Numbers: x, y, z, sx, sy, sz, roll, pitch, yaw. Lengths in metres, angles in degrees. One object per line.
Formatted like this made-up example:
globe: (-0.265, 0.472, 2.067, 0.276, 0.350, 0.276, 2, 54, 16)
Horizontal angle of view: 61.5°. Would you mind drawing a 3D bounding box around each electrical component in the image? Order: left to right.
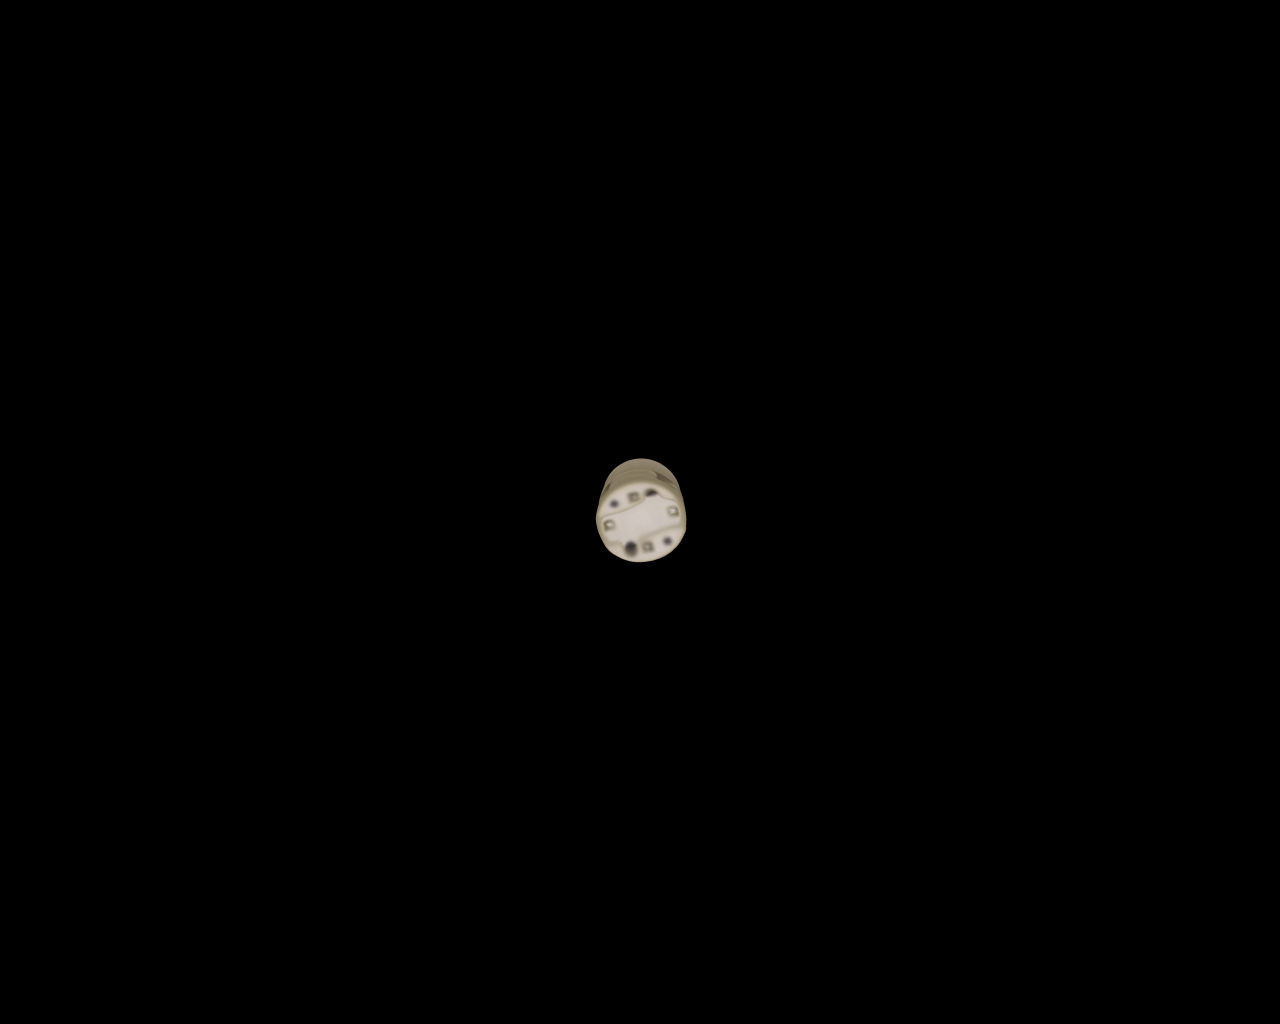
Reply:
electrical component: (0.001, -0.003, 0.650, 0.055, 0.055, 0.047, 0, 23, 0)
